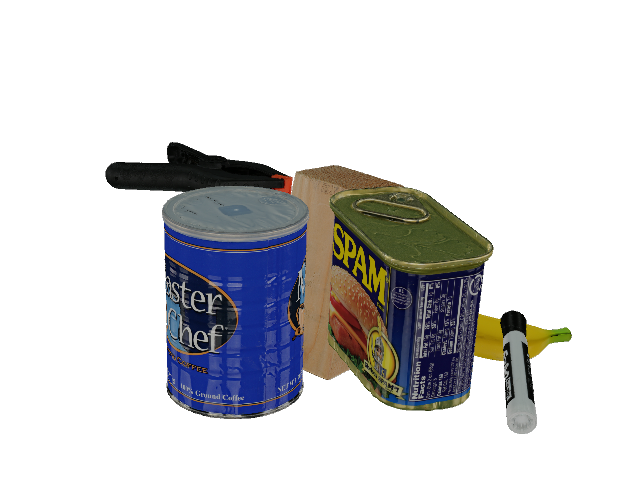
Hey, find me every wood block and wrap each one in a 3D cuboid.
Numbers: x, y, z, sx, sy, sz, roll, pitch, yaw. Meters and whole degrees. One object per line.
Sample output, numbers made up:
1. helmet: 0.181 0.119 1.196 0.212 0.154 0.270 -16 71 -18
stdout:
1. wood block: 0.013 0.031 1.156 0.090 0.206 0.090 19 18 28

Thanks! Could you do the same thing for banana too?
1. banana: 0.117 0.071 0.948 0.198 0.037 0.069 18 14 32

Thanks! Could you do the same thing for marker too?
1. marker: 0.134 0.085 0.724 0.020 0.020 0.121 0 30 7

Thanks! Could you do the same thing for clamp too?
1. clamp: -0.112 -0.058 1.000 0.172 0.039 0.120 13 27 31

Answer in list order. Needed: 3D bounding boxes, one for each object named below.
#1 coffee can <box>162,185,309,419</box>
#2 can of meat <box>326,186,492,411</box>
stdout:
1. coffee can: -0.061 0.042 0.769 0.103 0.140 0.103 2 20 -1
2. can of meat: 0.041 0.028 0.552 0.057 0.084 0.102 -6 24 -20
